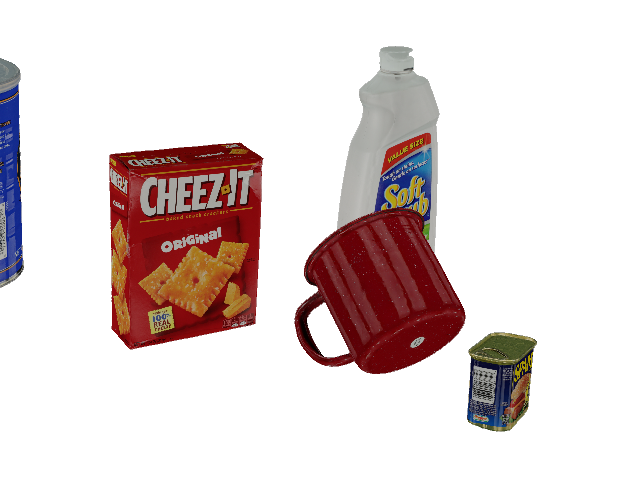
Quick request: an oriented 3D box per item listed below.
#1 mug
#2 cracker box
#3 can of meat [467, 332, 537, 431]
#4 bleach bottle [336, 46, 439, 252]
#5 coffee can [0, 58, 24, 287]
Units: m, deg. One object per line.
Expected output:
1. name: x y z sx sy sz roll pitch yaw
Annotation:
1. mug: 0.036 0.043 0.730 0.117 0.081 0.093 -31 -27 8
2. cracker box: -0.153 0.005 1.219 0.163 0.214 0.072 -8 24 -29
3. can of meat: 0.202 0.158 1.196 0.058 0.084 0.101 9 13 26
4. bleach bottle: 0.060 -0.052 0.993 0.102 0.251 0.068 -10 23 -24
5. coffee can: -0.251 -0.046 0.709 0.103 0.140 0.103 4 22 -2
